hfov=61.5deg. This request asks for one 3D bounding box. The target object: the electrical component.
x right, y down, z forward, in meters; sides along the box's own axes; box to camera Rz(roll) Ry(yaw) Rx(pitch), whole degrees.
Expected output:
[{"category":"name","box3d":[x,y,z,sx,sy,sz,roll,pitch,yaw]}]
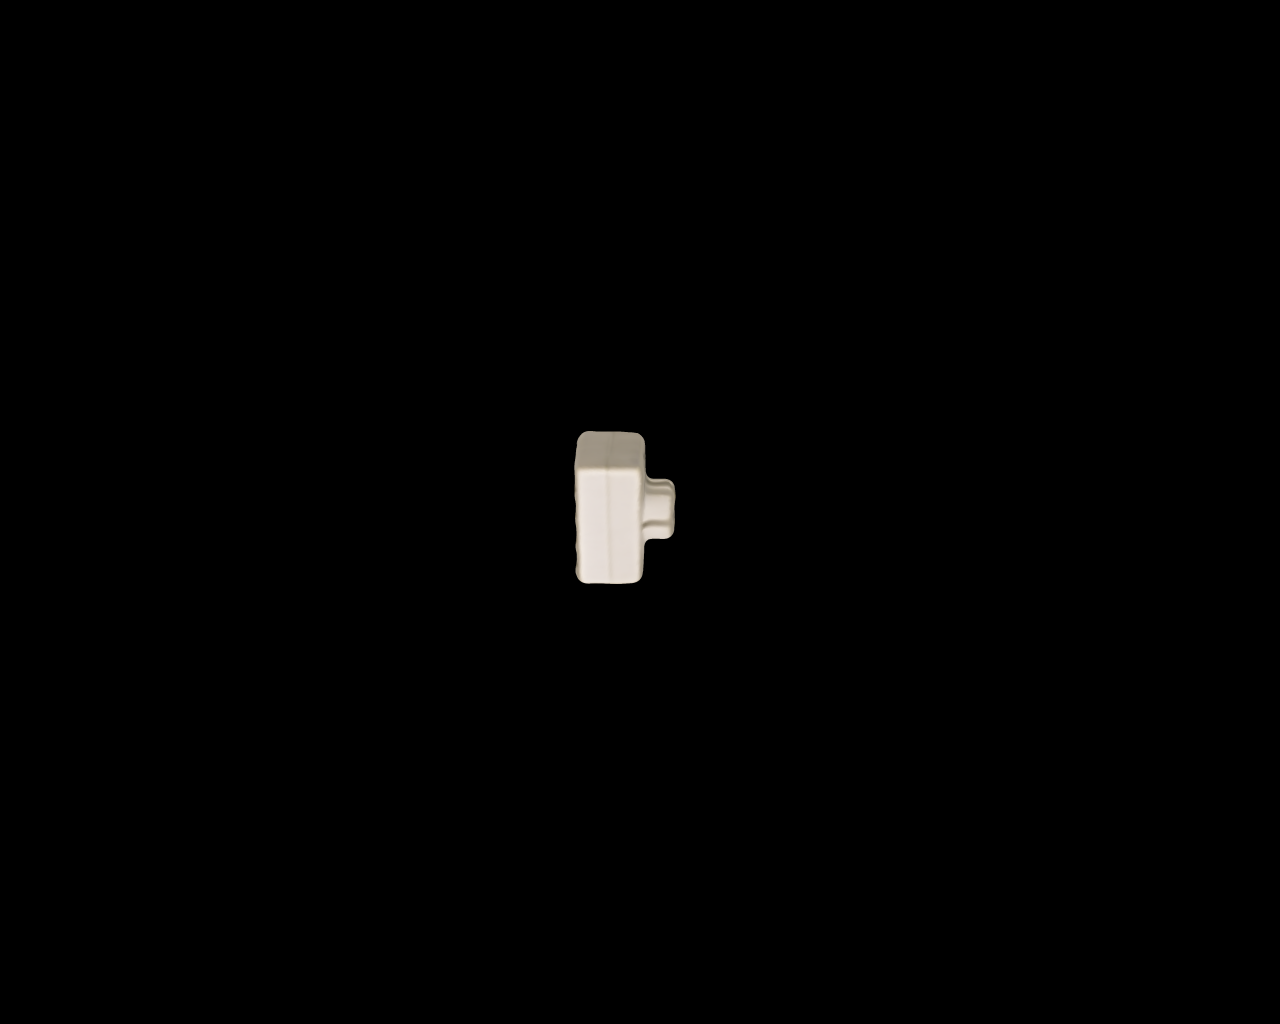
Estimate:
[{"category":"electrical component","box3d":[0.001,-0.003,0.650,0.076,0.083,0.047,0,32,0]}]
